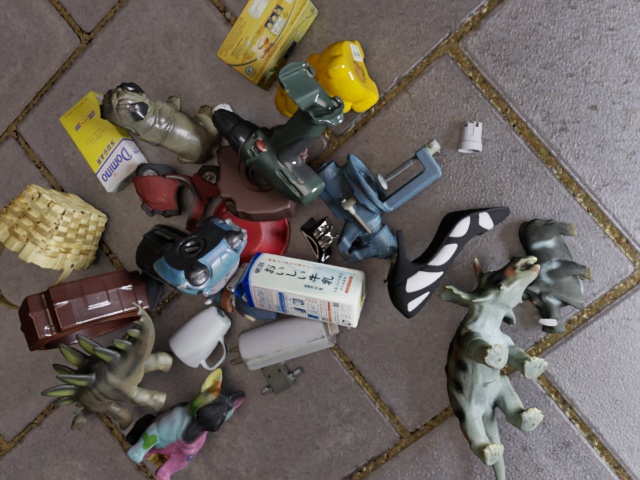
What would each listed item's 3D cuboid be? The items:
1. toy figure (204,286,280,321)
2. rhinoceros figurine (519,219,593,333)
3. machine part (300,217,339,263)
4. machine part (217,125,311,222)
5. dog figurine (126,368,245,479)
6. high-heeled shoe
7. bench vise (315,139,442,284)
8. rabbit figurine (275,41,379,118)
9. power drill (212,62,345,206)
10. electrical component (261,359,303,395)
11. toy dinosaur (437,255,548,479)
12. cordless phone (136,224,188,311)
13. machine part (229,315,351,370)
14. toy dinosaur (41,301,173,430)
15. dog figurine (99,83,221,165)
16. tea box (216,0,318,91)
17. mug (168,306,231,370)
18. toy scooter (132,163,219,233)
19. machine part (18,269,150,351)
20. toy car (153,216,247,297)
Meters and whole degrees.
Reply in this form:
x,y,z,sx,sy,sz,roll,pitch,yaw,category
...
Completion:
x,y,z,sx,sy,sz,roll,pitch,yaw,category
-0.150,0.112,1.011,0.155,0.064,0.057,12,136,17,toy figure
0.377,0.057,0.875,0.112,0.073,0.190,-12,92,13,rhinoceros figurine
-0.002,-0.003,0.930,0.039,0.139,0.084,-20,87,-12,machine part
-0.099,-0.117,0.951,0.179,0.056,0.179,-1,76,4,machine part
-0.255,0.345,1.037,0.219,0.192,0.108,-42,104,-16,dog figurine
0.219,0.031,0.874,0.249,0.086,0.145,-14,97,-17,high-heeled shoe
0.112,-0.071,0.905,0.240,0.129,0.223,-36,89,18,bench vise
-0.008,-0.252,0.913,0.173,0.162,0.121,-14,104,31,rabbit figurine
-0.066,-0.175,0.839,0.232,0.086,0.207,47,134,5,power drill
-0.082,0.257,1.026,0.094,0.021,0.063,-34,86,14,electrical component
0.264,0.219,0.888,0.131,0.192,0.404,-2,111,-14,toy dinosaur
-0.294,0.076,1.042,0.147,0.089,0.184,25,111,9,cordless phone
-0.060,0.179,0.987,0.243,0.079,0.079,-21,90,15,machine part
-0.373,0.242,0.963,0.471,0.198,0.105,-44,40,33,toy dinosaur
-0.270,-0.196,0.945,0.172,0.190,0.121,18,99,9,dog figurine
-0.093,-0.364,0.951,0.098,0.068,0.169,39,103,7,tea box
-0.217,0.185,1.021,0.107,0.080,0.110,-46,70,5,mug
-0.268,-0.076,1.016,0.184,0.075,0.135,4,95,8,toy scooter
-0.431,0.132,0.986,0.201,0.201,0.087,-29,79,51,machine part
-0.197,0.039,0.934,0.109,0.102,0.162,30,59,35,toy car
